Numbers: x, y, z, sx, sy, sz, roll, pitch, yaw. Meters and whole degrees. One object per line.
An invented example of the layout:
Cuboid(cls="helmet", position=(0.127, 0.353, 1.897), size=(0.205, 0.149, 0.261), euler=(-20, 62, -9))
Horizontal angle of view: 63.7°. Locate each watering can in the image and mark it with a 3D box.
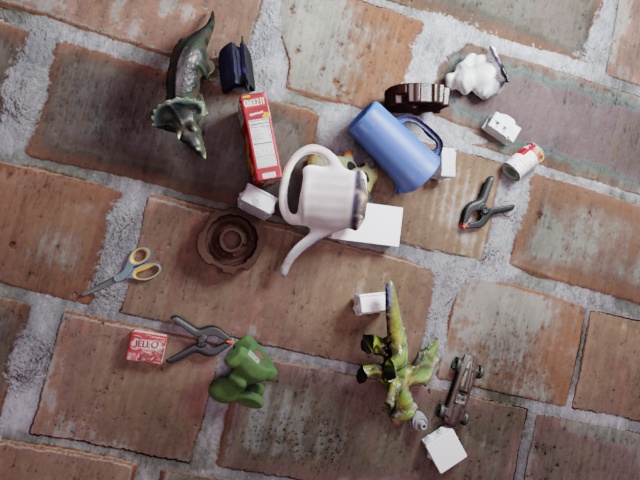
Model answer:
Cuboid(cls="watering can", position=(0.004, -0.066, 1.311), size=(0.224, 0.105, 0.344), euler=(6, 102, 1))

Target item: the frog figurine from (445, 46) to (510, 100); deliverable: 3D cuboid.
Cuboid(cls="frog figurine", position=(0.443, -0.460, 1.464), size=(0.158, 0.125, 0.136), euler=(-23, 104, 27))

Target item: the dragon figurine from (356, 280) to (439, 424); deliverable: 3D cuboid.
Cuboid(cls="dragon figurine", position=(0.229, 0.308, 1.370), size=(0.242, 0.123, 0.408), euler=(5, 98, -42))
